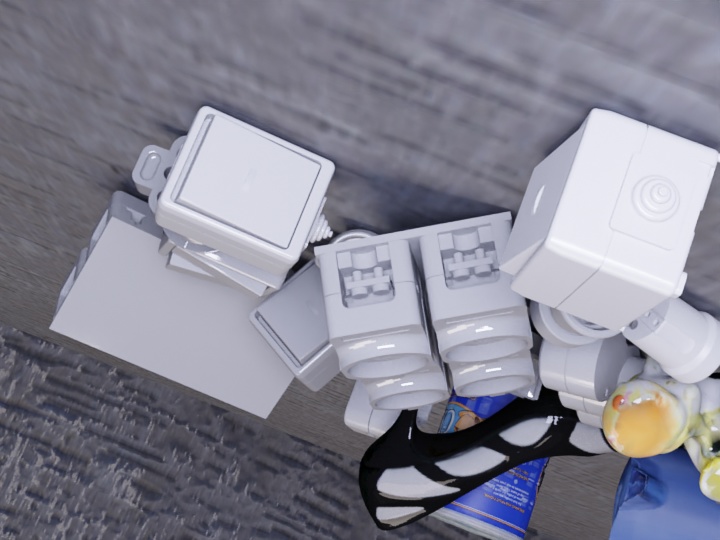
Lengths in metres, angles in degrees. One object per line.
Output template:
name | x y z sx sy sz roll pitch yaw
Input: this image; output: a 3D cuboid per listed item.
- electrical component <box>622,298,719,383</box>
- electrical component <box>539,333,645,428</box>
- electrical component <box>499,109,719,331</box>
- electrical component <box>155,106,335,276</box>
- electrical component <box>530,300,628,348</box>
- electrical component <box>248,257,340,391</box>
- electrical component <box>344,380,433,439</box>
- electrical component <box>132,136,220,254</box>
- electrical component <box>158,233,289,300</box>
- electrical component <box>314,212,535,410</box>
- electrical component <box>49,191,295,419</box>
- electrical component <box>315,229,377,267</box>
electrical component | 0.172 0.035 0.591 0.046 0.040 0.040 33 163 -23
electrical component | 0.175 0.074 0.712 0.074 0.052 0.138 13 164 32
electrical component | 0.099 -0.021 0.434 0.061 0.061 0.096 21 167 3
electrical component | -0.058 -0.040 0.594 0.096 0.061 0.061 23 167 -8
electrical component | 0.121 0.019 0.591 0.045 0.045 0.055 22 167 -4
electrical component | -0.022 0.029 0.762 0.061 0.096 0.061 48 177 22
electrical component | 0.033 0.103 0.950 0.059 0.095 0.053 16 166 20
electrical component | -0.096 -0.043 0.656 0.078 0.058 0.057 20 164 2
electrical component | -0.094 -0.022 0.723 0.096 0.061 0.062 24 166 -13
electrical component | 0.046 0.035 0.644 0.105 0.060 0.186 -10 161 7
electrical component | -0.130 0.027 0.843 0.186 0.105 0.060 26 -158 -21
electrical component | 0.000 0.000 0.705 0.066 0.048 0.055 20 174 7
